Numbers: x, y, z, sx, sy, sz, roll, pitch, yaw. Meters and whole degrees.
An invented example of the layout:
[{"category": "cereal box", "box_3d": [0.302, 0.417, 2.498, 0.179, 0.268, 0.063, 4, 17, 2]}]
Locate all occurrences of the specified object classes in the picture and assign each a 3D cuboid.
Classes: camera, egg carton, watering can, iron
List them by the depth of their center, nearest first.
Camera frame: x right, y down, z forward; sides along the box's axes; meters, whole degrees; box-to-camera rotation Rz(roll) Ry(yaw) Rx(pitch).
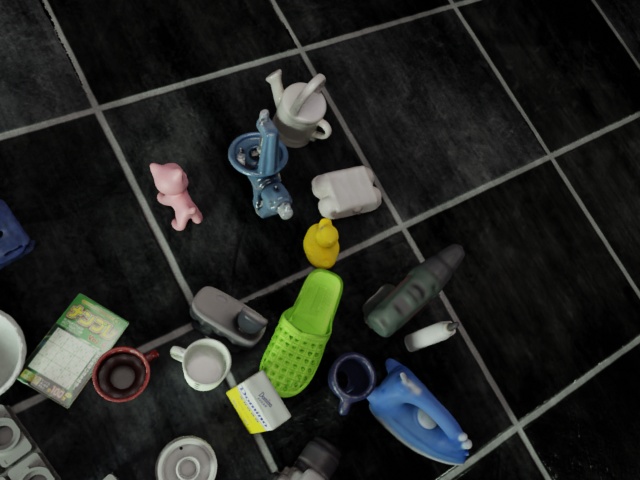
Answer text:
[{"category": "camera", "box_3d": [-0.006, 0.437, 1.027, 0.143, 0.100, 0.137, 39, 65, -1]}, {"category": "iron", "box_3d": [0.214, 0.344, 1.106, 0.258, 0.141, 0.119, 42, 65, 1]}, {"category": "watering can", "box_3d": [-0.044, -0.290, 1.227, 0.173, 0.194, 0.101, 22, 66, -8]}, {"category": "egg carton", "box_3d": [0.059, -0.103, 1.260, 0.150, 0.069, 0.107, -16, 76, -21]}]

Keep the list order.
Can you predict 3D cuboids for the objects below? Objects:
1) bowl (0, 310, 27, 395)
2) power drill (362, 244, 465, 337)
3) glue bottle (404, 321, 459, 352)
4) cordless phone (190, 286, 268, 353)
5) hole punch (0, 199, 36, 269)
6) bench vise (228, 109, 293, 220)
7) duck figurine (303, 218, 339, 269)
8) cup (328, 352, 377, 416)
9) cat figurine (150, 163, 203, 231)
[{"category": "bowl", "box_3d": [-0.574, 0.197, 0.953, 0.168, 0.074, 0.167, 6, 69, -15]}, {"category": "power drill", "box_3d": [0.170, 0.109, 1.141, 0.075, 0.208, 0.230, 47, 65, 3]}, {"category": "glue bottle", "box_3d": [0.236, 0.187, 1.152, 0.078, 0.173, 0.037, -16, 76, -21]}, {"category": "cordless phone", "box_3d": [-0.161, 0.132, 1.043, 0.147, 0.185, 0.094, 29, 65, -5]}, {"category": "hole punch", "box_3d": [-0.579, -0.005, 1.015, 0.109, 0.091, 0.101, -36, 84, -25]}, {"category": "bench vise", "box_3d": [-0.095, -0.154, 1.147, 0.207, 0.219, 0.122, 47, 65, 3]}, {"category": "duck figurine", "box_3d": [0.011, 0.004, 1.197, 0.078, 0.086, 0.104, 1, 70, -17]}, {"category": "cup", "box_3d": [0.049, 0.281, 1.103, 0.092, 0.095, 0.118, 20, 66, -9]}, {"category": "cat figurine", "box_3d": [-0.280, -0.096, 1.126, 0.067, 0.117, 0.128, -31, 82, -24]}]
